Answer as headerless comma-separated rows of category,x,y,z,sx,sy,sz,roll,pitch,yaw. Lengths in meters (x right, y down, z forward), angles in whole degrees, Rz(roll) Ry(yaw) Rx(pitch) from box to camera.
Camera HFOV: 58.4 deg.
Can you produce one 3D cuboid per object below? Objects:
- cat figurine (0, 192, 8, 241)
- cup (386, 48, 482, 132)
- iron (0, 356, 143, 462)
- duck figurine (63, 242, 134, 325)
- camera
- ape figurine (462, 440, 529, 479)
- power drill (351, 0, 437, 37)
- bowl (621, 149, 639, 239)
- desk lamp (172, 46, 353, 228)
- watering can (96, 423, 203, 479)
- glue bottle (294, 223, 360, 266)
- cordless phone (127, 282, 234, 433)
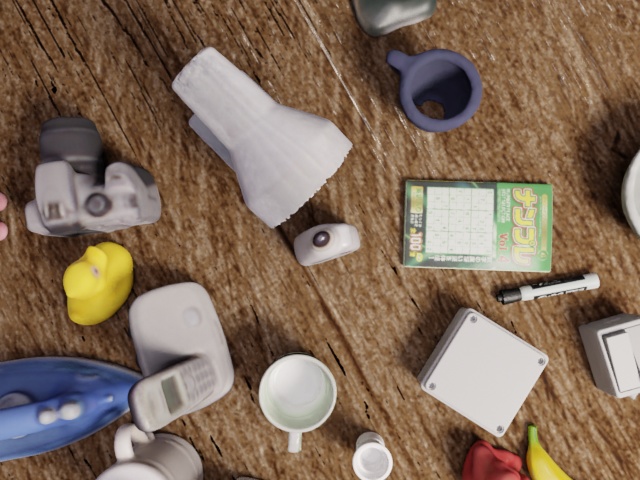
cat figurine,-0.430,-0.034,0.671,0.127,0.118,0.067,-1,87,2
cup,0.123,-0.171,0.669,0.117,0.095,0.092,36,89,4
iron,-0.334,0.195,0.644,0.258,0.141,0.119,-11,87,2
duck figurine,-0.273,0.052,0.677,0.077,0.086,0.105,23,88,3
camera,-0.277,-0.077,0.676,0.143,0.101,0.137,-8,87,2
ape figurine,0.200,0.269,0.646,0.076,0.092,0.078,-31,86,1
power drill,0.083,-0.305,0.620,0.229,0.208,0.075,-21,86,1
bowl,0.422,-0.050,0.663,0.167,0.075,0.167,0,87,2
desk lamp,-0.068,-0.110,0.614,0.203,0.213,0.118,44,90,4
watering can,-0.192,0.290,0.608,0.101,0.194,0.173,-34,86,0
glue bottle,0.006,0.002,0.626,0.078,0.173,0.037,-16,86,2
cordless phone,-0.165,0.123,0.620,0.094,0.185,0.147,-21,86,1
